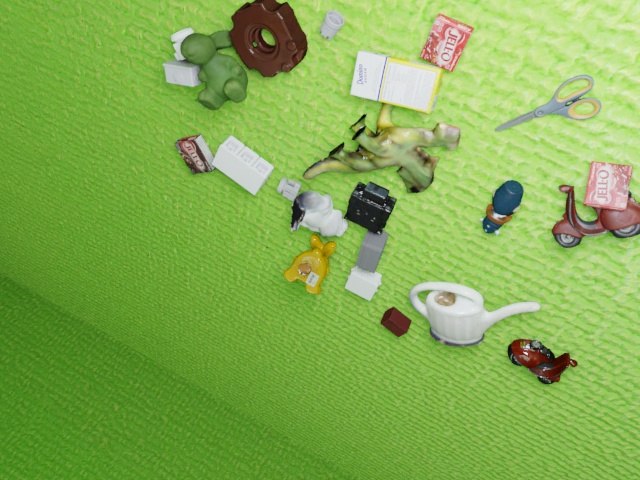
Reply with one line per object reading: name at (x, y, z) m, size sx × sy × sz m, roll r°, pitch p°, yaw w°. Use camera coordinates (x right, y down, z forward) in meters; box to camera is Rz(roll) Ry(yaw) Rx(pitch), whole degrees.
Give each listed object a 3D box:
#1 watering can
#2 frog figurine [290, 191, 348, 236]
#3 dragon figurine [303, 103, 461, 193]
watering can at (0.414, 0.209, 1.413) m, size 0.348 × 0.106 × 0.219 m, roll 9°, pitch 136°, yaw 27°
frog figurine at (0.004, -0.072, 1.430) m, size 0.159 × 0.125 × 0.134 m, roll 3°, pitch 136°, yaw -21°
dragon figurine at (0.155, -0.179, 1.198) m, size 0.241 × 0.125 × 0.404 m, roll 36°, pitch 143°, yaw -17°
